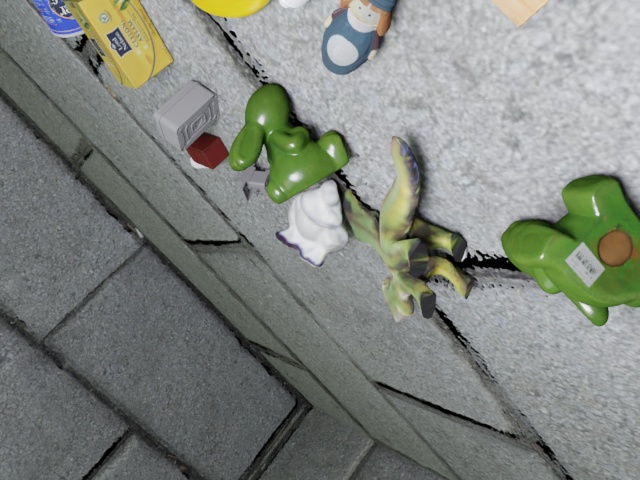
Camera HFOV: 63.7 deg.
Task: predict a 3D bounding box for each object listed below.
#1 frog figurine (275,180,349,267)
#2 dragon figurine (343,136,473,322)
[{"bbox_3d":[0.003,-0.047,0.935,0.140,0.123,0.156,53,131,41],"label":"frog figurine"},{"bbox_3d":[0.107,-0.009,0.819,0.245,0.123,0.402,28,147,50],"label":"dragon figurine"}]
